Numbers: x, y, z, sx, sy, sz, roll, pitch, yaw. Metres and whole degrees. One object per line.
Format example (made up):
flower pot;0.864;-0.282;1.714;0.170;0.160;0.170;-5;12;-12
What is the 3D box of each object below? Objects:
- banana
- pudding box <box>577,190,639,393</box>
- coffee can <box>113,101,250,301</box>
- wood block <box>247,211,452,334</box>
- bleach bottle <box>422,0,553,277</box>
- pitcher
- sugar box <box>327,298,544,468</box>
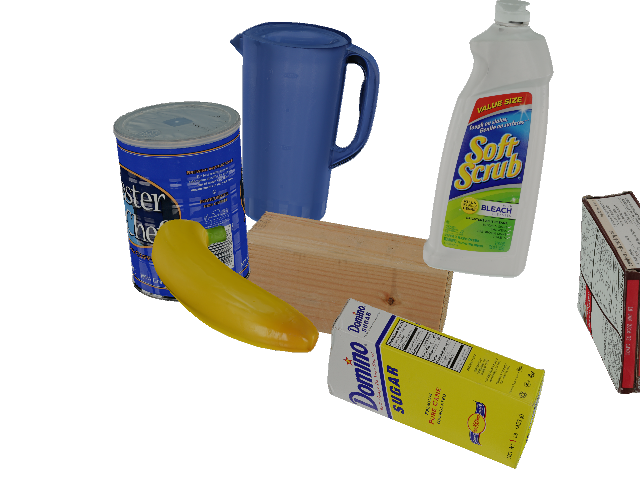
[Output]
banana;-0.066;0.022;0.681;0.069;0.037;0.198;-8;24;-20
pudding box;0.197;0.031;0.688;0.039;0.090;0.113;-4;27;-1
coffee can;-0.113;-0.034;0.891;0.103;0.140;0.103;-2;24;1
wood block;0.028;0.041;1.094;0.206;0.091;0.090;10;22;10
bleach bottle;0.156;-0.095;0.987;0.103;0.251;0.068;8;21;12
pitcher;-0.027;-0.141;1.325;0.144;0.243;0.149;-10;28;-30
sugar box;0.093;0.120;0.896;0.176;0.093;0.048;17;46;15
